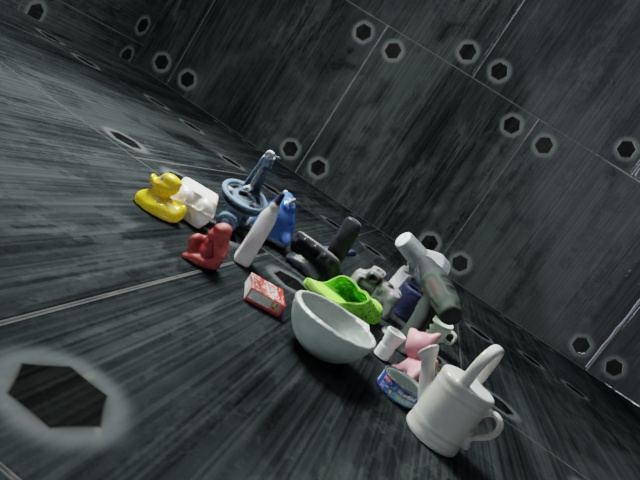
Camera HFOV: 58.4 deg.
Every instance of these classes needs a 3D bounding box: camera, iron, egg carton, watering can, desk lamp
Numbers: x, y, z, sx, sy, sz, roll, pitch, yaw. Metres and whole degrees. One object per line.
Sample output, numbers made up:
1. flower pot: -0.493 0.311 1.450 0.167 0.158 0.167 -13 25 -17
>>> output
1. camera: 0.153 0.127 1.550 0.143 0.101 0.137 35 10 7
2. iron: -0.116 -0.078 1.561 0.119 0.141 0.258 31 10 -16
3. egg carton: -0.282 -0.085 1.274 0.107 0.069 0.150 31 10 -15
4. watering can: 0.230 0.246 0.947 0.172 0.194 0.101 35 10 11
5. desk lamp: 0.251 0.095 1.687 0.204 0.213 0.117 29 10 -22

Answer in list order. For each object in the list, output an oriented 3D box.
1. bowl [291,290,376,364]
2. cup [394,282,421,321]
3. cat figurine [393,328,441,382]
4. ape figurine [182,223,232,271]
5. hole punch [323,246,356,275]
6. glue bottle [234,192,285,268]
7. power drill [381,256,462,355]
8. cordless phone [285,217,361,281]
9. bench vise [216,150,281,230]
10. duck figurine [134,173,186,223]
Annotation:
1. bowl: 0.011 0.163 0.995 0.167 0.074 0.167 32 10 -6
2. cup: 0.256 0.179 1.643 0.092 0.095 0.118 33 10 -2
3. cat figurine: 0.200 0.233 1.138 0.067 0.117 0.127 31 10 -14
4. ape figurine: -0.194 0.008 1.042 0.077 0.092 0.076 41 12 37
5. hole punch: 0.035 0.044 1.603 0.101 0.091 0.109 36 10 17
6. glue bottle: -0.122 -0.027 1.203 0.037 0.173 0.078 31 10 -13
7. power drill: 0.237 0.160 1.346 0.076 0.208 0.229 29 11 -24
8. cordless phone: 0.013 0.005 1.444 0.147 0.185 0.094 36 10 16
9. bench vise: -0.178 -0.133 1.397 0.122 0.219 0.207 29 11 -23
10. duck figurine: -0.312 -0.092 1.164 0.104 0.086 0.077 32 10 -6
